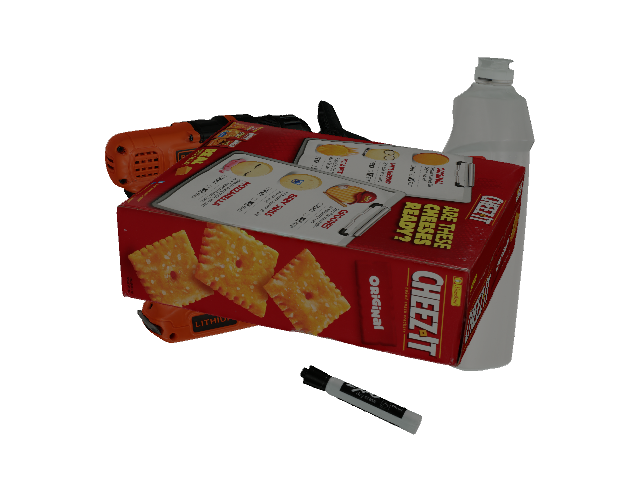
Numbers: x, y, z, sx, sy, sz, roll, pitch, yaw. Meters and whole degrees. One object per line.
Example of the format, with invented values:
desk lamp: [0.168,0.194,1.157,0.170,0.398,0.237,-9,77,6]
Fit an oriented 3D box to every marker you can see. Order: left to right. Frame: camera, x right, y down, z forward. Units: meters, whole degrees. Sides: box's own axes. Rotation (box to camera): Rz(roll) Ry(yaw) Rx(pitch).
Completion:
marker: [0.036,0.147,0.997,0.121,0.020,0.020,23,6,15]

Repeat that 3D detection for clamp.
clamp: [-0.002,-0.099,1.119,0.120,0.039,0.172,-17,36,-26]

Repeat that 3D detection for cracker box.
cracker box: [0.006,-0.006,0.671,0.214,0.072,0.164,11,28,18]

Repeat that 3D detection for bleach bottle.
bleach bottle: [0.126,-0.025,0.885,0.067,0.251,0.103,-4,16,-31]

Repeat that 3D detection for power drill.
power drill: [-0.090,-0.015,0.920,0.184,0.188,0.057,-10,20,-26]
